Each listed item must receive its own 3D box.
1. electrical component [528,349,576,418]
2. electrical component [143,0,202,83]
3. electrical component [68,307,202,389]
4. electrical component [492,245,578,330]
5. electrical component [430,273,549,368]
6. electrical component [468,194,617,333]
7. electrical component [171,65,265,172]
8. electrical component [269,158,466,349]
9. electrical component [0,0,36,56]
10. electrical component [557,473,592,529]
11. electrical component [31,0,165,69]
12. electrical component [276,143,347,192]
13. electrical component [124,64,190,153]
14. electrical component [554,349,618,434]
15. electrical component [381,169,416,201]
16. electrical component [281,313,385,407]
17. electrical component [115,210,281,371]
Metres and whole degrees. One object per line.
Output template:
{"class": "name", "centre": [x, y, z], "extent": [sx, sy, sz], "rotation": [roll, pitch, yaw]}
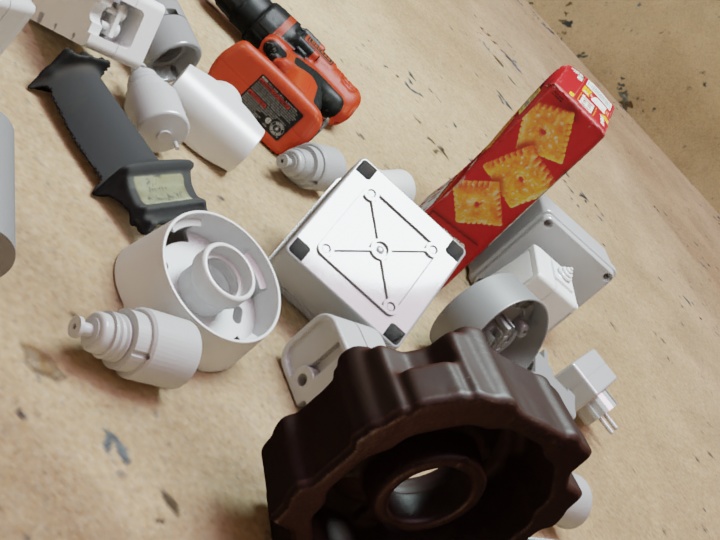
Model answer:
{"class": "electrical component", "centre": [0.158, 0.111, 0.955], "extent": [0.064, 0.042, 0.081], "rotation": [45, 24, -11]}
{"class": "electrical component", "centre": [-0.157, -0.180, 0.848], "extent": [0.055, 0.055, 0.047], "rotation": [0, 55, -60]}
{"class": "electrical component", "centre": [-0.122, 0.039, 0.583], "extent": [0.078, 0.040, 0.040], "rotation": [22, 34, -45]}
{"class": "electrical component", "centre": [0.160, 0.022, 1.027], "extent": [0.061, 0.096, 0.061], "rotation": [40, 25, -18]}
{"class": "electrical component", "centre": [0.109, 0.053, 0.896], "extent": [0.099, 0.099, 0.064], "rotation": [11, 37, -55]}
{"class": "electrical component", "centre": [0.183, -0.004, 1.094], "extent": [0.109, 0.109, 0.056], "rotation": [39, 22, -21]}
{"class": "electrical component", "centre": [-0.115, -0.125, 0.848], "extent": [0.077, 0.043, 0.079], "rotation": [41, 24, -16]}
{"class": "electrical component", "centre": [0.003, -0.005, 0.784], "extent": [0.109, 0.056, 0.108], "rotation": [42, 58, -6]}
{"class": "electrical component", "centre": [-0.254, -0.176, 0.664], "extent": [0.096, 0.062, 0.061], "rotation": [55, 24, 16]}
{"class": "electrical component", "centre": [0.143, 0.175, 0.832], "extent": [0.065, 0.044, 0.044], "rotation": [19, 36, -40]}
{"class": "electrical component", "centre": [-0.186, -0.183, 0.766], "extent": [0.089, 0.050, 0.056], "rotation": [31, 8, 40]}
{"class": "electrical component", "centre": [-0.044, -0.089, 0.917], "extent": [0.040, 0.040, 0.078], "rotation": [57, 25, 19]}
{"class": "electrical component", "centre": [-0.151, -0.121, 0.781], "extent": [0.040, 0.040, 0.078], "rotation": [20, 36, -47]}
{"class": "electrical component", "centre": [0.222, 0.125, 1.036], "extent": [0.075, 0.047, 0.083], "rotation": [53, 24, 11]}
{"class": "electrical component", "centre": [0.016, -0.077, 1.003], "extent": [0.065, 0.044, 0.044], "rotation": [7, 46, -50]}
{"class": "electrical component", "centre": [-0.003, 0.081, 0.706], "extent": [0.059, 0.054, 0.095], "rotation": [21, 35, -47]}
{"class": "electrical component", "centre": [-0.099, 0.014, 0.663], "extent": [0.099, 0.064, 0.099], "rotation": [31, 43, -33]}
